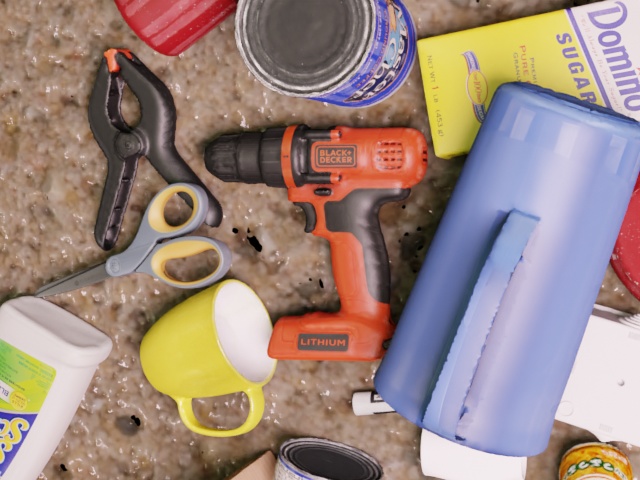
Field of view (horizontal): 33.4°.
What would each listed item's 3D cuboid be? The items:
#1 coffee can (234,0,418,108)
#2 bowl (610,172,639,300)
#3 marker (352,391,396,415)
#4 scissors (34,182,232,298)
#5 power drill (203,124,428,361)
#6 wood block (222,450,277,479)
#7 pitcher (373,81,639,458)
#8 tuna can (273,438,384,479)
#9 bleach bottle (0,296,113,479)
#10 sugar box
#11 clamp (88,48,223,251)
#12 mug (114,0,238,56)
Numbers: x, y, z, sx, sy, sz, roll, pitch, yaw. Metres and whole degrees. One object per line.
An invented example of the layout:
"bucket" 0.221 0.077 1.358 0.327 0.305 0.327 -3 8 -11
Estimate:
"coffee can" 0.009 -0.153 0.795 0.103 0.140 0.103 1 94 17
"bowl" 0.259 -0.005 0.742 0.162 0.055 0.162 15 114 36
"marker" 0.086 0.128 0.855 0.121 0.020 0.020 -6 92 17
"scissors" -0.163 0.002 0.896 0.202 0.016 0.096 -1 91 26
"power drill" -0.006 0.001 0.854 0.185 0.057 0.188 1 94 19
"wood block" -0.034 0.290 0.866 0.090 0.090 0.206 -35 84 17
"pitcher" 0.133 0.020 0.736 0.144 0.149 0.243 10 106 -27
"tuna can" 0.006 0.190 0.849 0.086 0.086 0.034 16 100 15
"bleach bottle" -0.277 0.181 0.950 0.103 0.068 0.251 28 104 14
"sugar box" 0.168 -0.121 0.798 0.176 0.048 0.093 -10 91 19
"clamp" -0.161 -0.074 0.908 0.120 0.039 0.171 -20 89 14
"mug" -0.120 -0.211 0.854 0.082 0.093 0.117 -34 107 21
